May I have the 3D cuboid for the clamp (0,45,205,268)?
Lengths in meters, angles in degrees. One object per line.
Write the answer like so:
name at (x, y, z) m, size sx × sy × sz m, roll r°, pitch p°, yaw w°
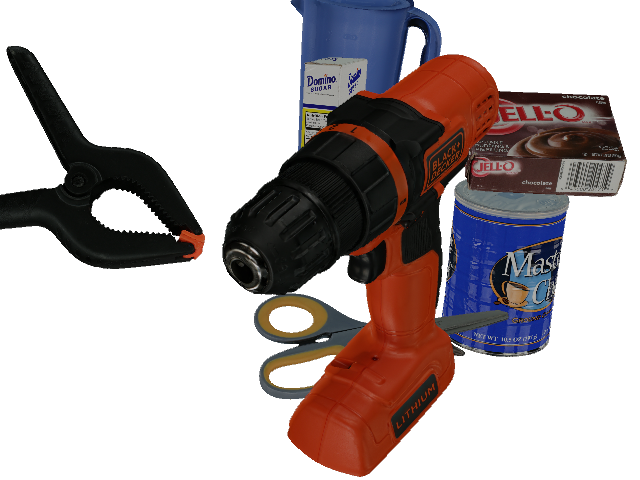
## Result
clamp at (-0.180, -0.048, 0.792) m, size 0.210 × 0.164 × 0.036 m, roll 19°, pitch -19°, yaw -3°

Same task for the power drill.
power drill at (0.022, 0.022, 0.510) m, size 0.057 × 0.188 × 0.184 m, roll 25°, pitch 43°, yaw 27°

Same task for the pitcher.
pitcher at (0.045, -0.184, 1.305) m, size 0.144 × 0.243 × 0.149 m, roll -8°, pitch 28°, yaw -26°

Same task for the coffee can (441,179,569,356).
coffee can at (0.169, 0.022, 0.987) m, size 0.103 × 0.140 × 0.103 m, roll 3°, pitch 21°, yaw -1°

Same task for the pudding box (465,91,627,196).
pudding box at (0.165, -0.074, 0.802) m, size 0.113 × 0.039 × 0.090 m, roll 4°, pitch 40°, yaw 1°

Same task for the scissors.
scissors at (0.037, 0.060, 0.816) m, size 0.201 × 0.096 × 0.016 m, roll -21°, pitch -33°, yaw -22°

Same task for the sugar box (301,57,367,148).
sugar box at (0.012, -0.094, 1.077) m, size 0.048 × 0.176 × 0.093 m, roll 5°, pitch 13°, yaw 18°
